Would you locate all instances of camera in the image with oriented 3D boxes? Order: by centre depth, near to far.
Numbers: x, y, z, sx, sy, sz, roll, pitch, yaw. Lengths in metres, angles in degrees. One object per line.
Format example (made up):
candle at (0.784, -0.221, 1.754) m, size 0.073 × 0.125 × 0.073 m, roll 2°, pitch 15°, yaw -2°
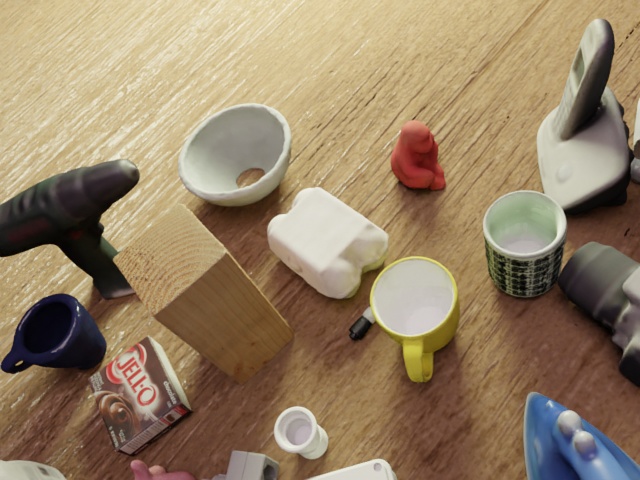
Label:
camera at (0.317, 0.046, 0.555) m, size 0.143 × 0.101 × 0.136 m, roll -41°, pitch 56°, yaw -9°

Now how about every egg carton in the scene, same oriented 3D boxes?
egg carton at (0.006, 0.003, 0.705) m, size 0.150 × 0.069 × 0.107 m, roll 36°, pitch 75°, yaw 32°

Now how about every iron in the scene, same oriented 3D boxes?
iron at (0.232, 0.221, 0.450) m, size 0.118 × 0.142 × 0.258 m, roll -25°, pitch 55°, yaw 3°

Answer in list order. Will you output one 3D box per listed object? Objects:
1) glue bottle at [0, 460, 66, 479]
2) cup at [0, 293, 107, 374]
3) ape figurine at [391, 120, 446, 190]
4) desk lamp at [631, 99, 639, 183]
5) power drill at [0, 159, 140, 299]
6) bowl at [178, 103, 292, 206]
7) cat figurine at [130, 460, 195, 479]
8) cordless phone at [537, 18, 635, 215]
glue bottle at (-0.323, 0.257, 0.593) m, size 0.078 × 0.173 × 0.037 m, roll 33°, pitch 74°, yaw 32°
cup at (-0.324, 0.135, 0.717) m, size 0.118 × 0.095 × 0.091 m, roll -42°, pitch 56°, yaw -9°
ape figurine at (0.123, -0.112, 0.724) m, size 0.076 × 0.092 × 0.078 m, roll 18°, pitch 67°, yaw 27°
desk lamp at (0.379, -0.134, 0.577) m, size 0.117 × 0.214 × 0.203 m, roll 7°, pitch 62°, yaw 22°
power drill at (-0.287, -0.008, 0.724) m, size 0.229 × 0.209 × 0.075 m, roll -14°, pitch 56°, yaw 10°
bowl at (-0.110, -0.107, 0.809) m, size 0.167 × 0.075 × 0.167 m, roll -8°, pitch 57°, yaw 13°
cat figurine at (-0.186, 0.284, 0.565) m, size 0.067 × 0.118 × 0.128 m, roll 0°, pitch 59°, yaw 18°
cordless phone at (0.290, -0.128, 0.621) m, size 0.094 × 0.185 × 0.147 m, roll -7°, pitch 57°, yaw 14°
